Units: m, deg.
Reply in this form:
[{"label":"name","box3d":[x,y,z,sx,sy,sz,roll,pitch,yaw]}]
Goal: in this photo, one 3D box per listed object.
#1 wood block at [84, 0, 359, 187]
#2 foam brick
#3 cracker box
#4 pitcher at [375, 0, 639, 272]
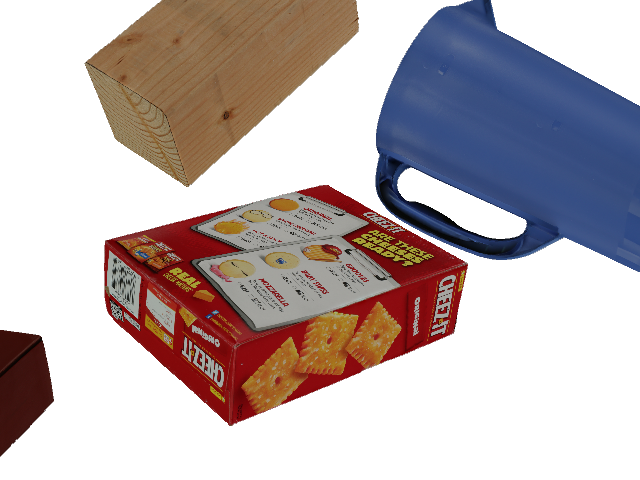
[{"label":"wood block","box3d":[-0.071,-0.154,0.845,0.090,0.205,0.091,33,-25,27]},{"label":"foam brick","box3d":[-0.216,0.098,0.680,0.053,0.051,0.078,6,29,22]},{"label":"cracker box","box3d":[-0.026,0.037,0.783,0.213,0.072,0.164,-16,34,-38]},{"label":"pitcher","box3d":[0.169,-0.065,0.830,0.243,0.149,0.144,30,46,17]}]
